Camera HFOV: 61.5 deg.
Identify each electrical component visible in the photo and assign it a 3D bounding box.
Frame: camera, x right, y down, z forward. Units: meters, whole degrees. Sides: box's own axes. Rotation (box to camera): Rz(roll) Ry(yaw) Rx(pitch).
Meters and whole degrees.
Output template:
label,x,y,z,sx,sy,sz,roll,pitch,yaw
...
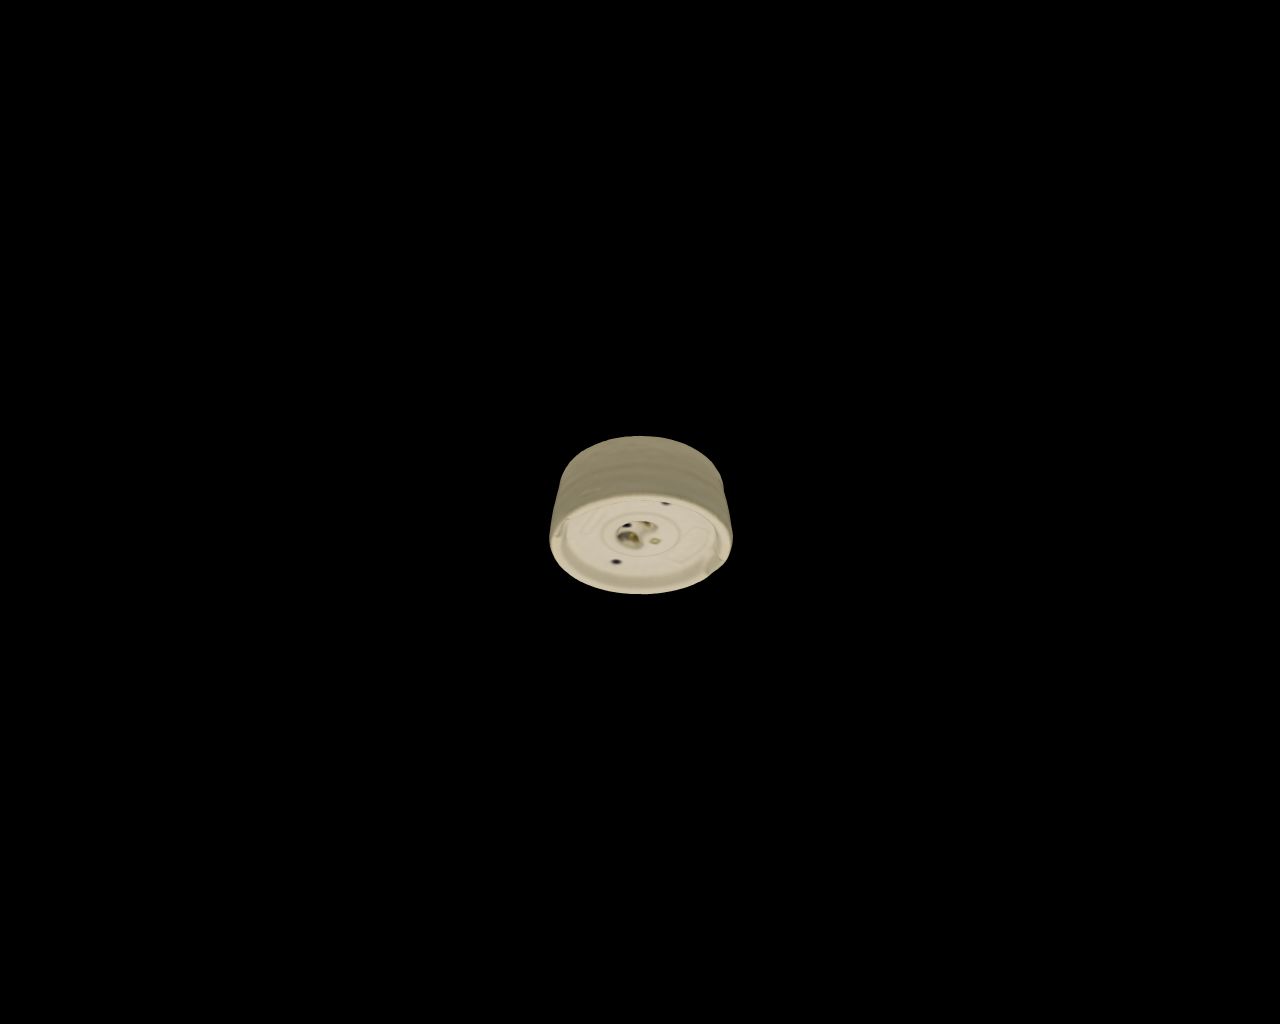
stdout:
label,x,y,z,sx,sy,sz,roll,pitch,yaw
electrical component,0.001,-0.003,0.650,0.108,0.060,0.108,0,-35,0
